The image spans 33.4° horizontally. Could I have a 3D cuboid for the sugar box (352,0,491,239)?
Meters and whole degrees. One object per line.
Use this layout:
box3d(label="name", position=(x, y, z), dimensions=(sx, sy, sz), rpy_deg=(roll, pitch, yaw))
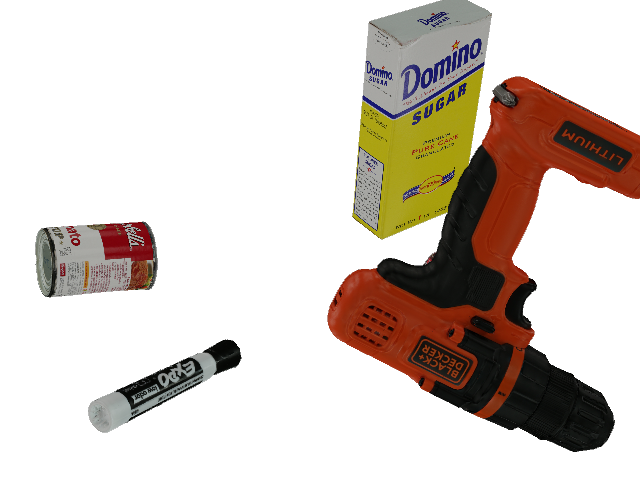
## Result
box3d(label="sugar box", position=(0.078, -0.094, 0.834), dimensions=(0.093, 0.176, 0.048), rpy_deg=(-23, 46, -30))

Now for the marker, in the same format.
box3d(label="marker", position=(-0.087, 0.083, 0.630), dimensions=(0.020, 0.020, 0.120), rpy_deg=(0, 13, 34))

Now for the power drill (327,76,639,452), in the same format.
box3d(label="power drill", position=(0.122, 0.017, 0.609), dimensions=(0.184, 0.188, 0.057), rpy_deg=(26, 13, -8))

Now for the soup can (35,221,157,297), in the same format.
box3d(label="soup can", position=(-0.217, 0.018, 1.029), dimensions=(0.102, 0.068, 0.069), rpy_deg=(-4, 2, -28))

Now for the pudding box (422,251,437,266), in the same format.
box3d(label="pudding box", position=(0.141, 0.039, 1.132), dimensions=(0.113, 0.039, 0.090), rpy_deg=(-24, -26, -44))
